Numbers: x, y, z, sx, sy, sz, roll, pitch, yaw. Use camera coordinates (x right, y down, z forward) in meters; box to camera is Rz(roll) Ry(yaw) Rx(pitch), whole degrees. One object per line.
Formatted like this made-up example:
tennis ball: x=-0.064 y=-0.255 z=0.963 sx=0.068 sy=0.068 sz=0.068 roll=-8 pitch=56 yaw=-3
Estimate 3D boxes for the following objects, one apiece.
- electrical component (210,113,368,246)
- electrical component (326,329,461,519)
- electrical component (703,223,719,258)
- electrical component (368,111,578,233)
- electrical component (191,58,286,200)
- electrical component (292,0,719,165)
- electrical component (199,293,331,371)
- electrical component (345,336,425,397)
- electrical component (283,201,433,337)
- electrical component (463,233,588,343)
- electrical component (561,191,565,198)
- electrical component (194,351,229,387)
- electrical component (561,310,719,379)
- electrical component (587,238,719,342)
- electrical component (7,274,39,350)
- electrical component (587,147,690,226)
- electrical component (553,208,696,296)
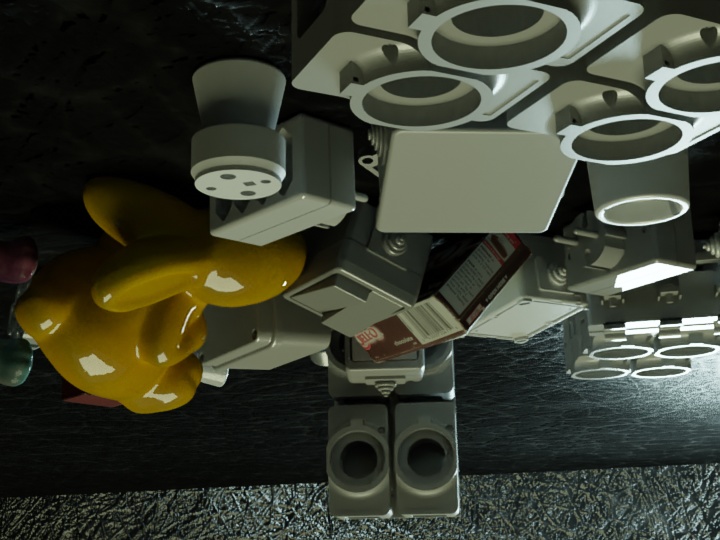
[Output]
electrical component: x=-0.030 y=-0.045 z=0.602 sx=0.076 sy=0.047 sz=0.083 roll=12 pitch=159 yaw=-41
electrical component: x=0.027 y=0.112 z=0.904 sx=0.105 sy=0.186 sz=0.060 roll=-3 pitch=164 yaw=5
electrical component: x=0.280 y=-0.011 z=0.716 sx=0.096 sy=0.061 sz=0.062 roll=-5 pitch=164 yaw=14
electrical component: x=0.054 y=-0.061 z=0.519 sx=0.100 sy=0.048 sz=0.099 roll=0 pitch=151 yaw=-5
electrical component: x=-0.057 y=-0.066 z=0.509 sx=0.045 sy=0.055 sz=0.045 roll=-1 pitch=164 yaw=0
electrical component: x=0.078 y=-0.094 z=0.410 sx=0.186 sy=0.060 sz=0.105 roll=6 pitch=163 yaw=-24
electrical component: x=-0.075 y=0.030 z=0.806 sx=0.057 sy=0.078 sz=0.113 roll=5 pitch=163 yaw=-31
electrical component: x=0.019 y=0.051 z=0.854 sx=0.062 sy=0.096 sz=0.061 roll=-2 pitch=164 yaw=2
electrical component: x=0.000 y=0.000 z=0.706 sx=0.062 sy=0.061 sz=0.096 roll=28 pitch=153 yaw=-22
electrical component: x=0.119 y=0.008 z=0.788 sx=0.062 sy=0.061 sz=0.096 roll=7 pitch=154 yaw=-29
electrical component: x=0.083 y=-0.054 z=0.600 sx=0.061 sy=0.035 sz=0.035 roll=-1 pitch=164 yaw=7
electrical component: x=-0.166 y=0.095 z=1.090 sx=0.055 sy=0.045 sz=0.045 roll=7 pitch=162 yaw=-26
electrical component: x=0.244 y=0.052 z=0.941 sx=0.105 sy=0.060 sz=0.186 roll=-2 pitch=164 yaw=2
electrical component: x=0.229 y=0.015 z=0.803 sx=0.121 sy=0.063 sz=0.078 roll=-5 pitch=164 yaw=13
electrical component: x=-0.242 y=0.036 z=0.856 sx=0.057 sy=0.058 sz=0.078 roll=11 pitch=160 yaw=-29
electrical component: x=0.151 y=-0.054 z=0.583 sx=0.055 sy=0.047 sz=0.055 roll=-1 pitch=164 yaw=0
electrical component: x=0.163 y=-0.018 z=0.709 sx=0.076 sy=0.047 sz=0.083 roll=9 pitch=161 yaw=-31
